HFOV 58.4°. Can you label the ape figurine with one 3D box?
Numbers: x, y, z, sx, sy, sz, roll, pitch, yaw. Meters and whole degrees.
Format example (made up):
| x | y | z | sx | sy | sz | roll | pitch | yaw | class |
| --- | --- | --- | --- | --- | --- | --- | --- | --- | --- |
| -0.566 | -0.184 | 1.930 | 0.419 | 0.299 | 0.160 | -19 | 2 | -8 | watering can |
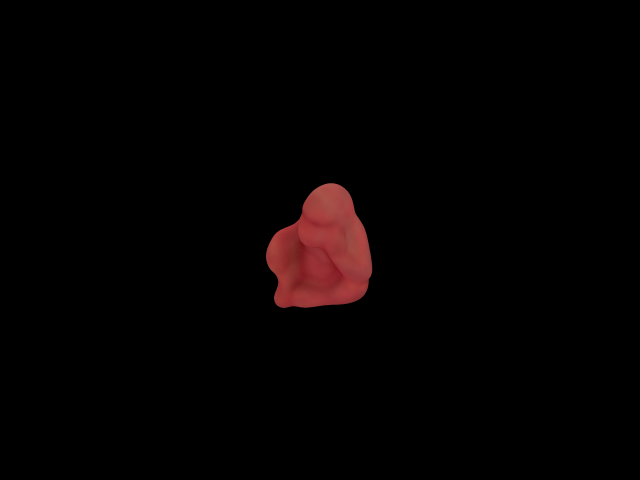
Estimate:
| x | y | z | sx | sy | sz | roll | pitch | yaw | class |
| --- | --- | --- | --- | --- | --- | --- | --- | --- | --- |
| 0.004 | 0.001 | 0.400 | 0.077 | 0.092 | 0.076 | 30 | 49 | 31 | ape figurine |
